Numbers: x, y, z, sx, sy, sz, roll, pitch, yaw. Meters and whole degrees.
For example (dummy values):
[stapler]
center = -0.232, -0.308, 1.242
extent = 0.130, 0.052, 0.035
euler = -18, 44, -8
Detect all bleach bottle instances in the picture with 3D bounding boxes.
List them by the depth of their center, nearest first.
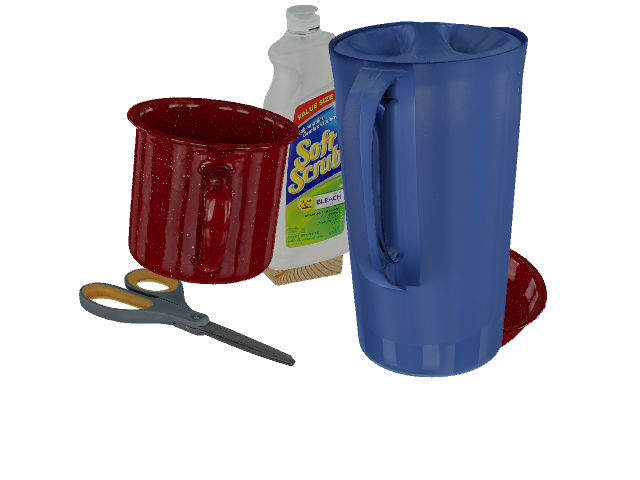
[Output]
[bleach bottle]
center = -0.020, -0.100, 1.034
extent = 0.102, 0.251, 0.068
euler = -14, 30, -20

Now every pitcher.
[pitcher]
center = 0.071, -0.026, 0.751
extent = 0.149, 0.243, 0.145
euler = -9, 23, -14

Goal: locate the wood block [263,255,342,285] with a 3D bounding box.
[wood block]
center = -0.058, -0.031, 1.311
extent = 0.090, 0.090, 0.206
euler = -10, 26, -25

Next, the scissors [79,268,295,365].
[scissors]
center = -0.101, 0.059, 0.885
extent = 0.202, 0.016, 0.096
euler = 12, 24, 15

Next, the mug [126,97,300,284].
[mug]
center = -0.060, -0.023, 0.577
extent = 0.093, 0.081, 0.117
euler = 3, 21, -14

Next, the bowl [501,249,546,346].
[bowl]
center = 0.118, 0.057, 0.960
extent = 0.162, 0.055, 0.162
euler = 2, 33, -2
